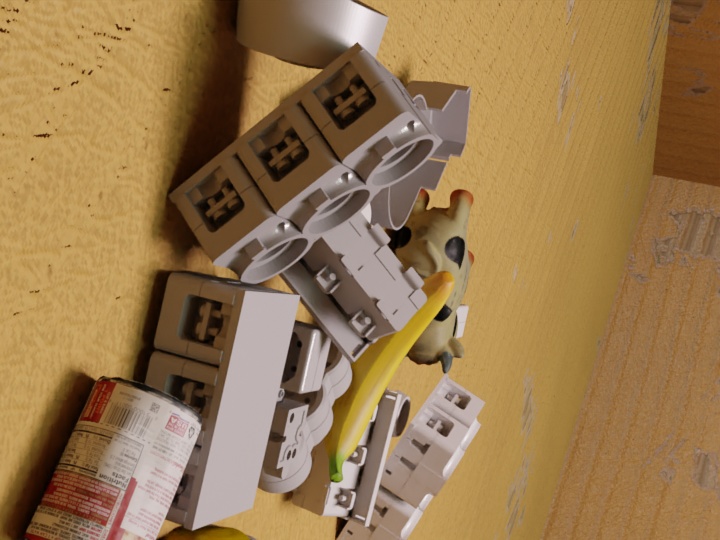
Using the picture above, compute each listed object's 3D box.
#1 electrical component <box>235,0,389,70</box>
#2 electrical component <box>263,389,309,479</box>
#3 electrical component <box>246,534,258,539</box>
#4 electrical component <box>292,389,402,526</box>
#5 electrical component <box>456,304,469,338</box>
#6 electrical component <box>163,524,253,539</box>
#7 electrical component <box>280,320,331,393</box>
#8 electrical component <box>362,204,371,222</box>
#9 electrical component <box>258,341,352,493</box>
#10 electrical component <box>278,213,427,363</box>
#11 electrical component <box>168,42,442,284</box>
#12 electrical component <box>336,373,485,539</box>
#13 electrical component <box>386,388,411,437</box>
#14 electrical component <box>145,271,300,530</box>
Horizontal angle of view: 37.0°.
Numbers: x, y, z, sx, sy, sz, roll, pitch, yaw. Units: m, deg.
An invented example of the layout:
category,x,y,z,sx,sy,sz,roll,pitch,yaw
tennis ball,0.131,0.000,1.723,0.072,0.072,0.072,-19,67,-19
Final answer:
category,x,y,z,sx,sy,sz,roll,pitch,yaw
electrical component,-0.032,-0.163,0.681,0.099,0.099,0.064,-32,139,-64
electrical component,-0.075,0.116,0.802,0.048,0.055,0.066,1,102,-70
electrical component,-0.102,0.281,0.841,0.073,0.052,0.138,65,42,-61
electrical component,-0.016,0.162,0.982,0.063,0.079,0.121,17,86,-49
electrical component,0.096,0.037,1.244,0.066,0.047,0.076,1,102,-70
electrical component,-0.119,0.221,0.751,0.096,0.061,0.061,0,103,-62
electrical component,-0.054,0.060,0.806,0.077,0.066,0.047,7,96,-71
electrical component,-0.026,-0.042,0.838,0.047,0.055,0.055,-26,127,-61
electrical component,-0.048,0.122,0.886,0.073,0.052,0.138,78,31,-51
electrical component,-0.013,-0.006,0.773,0.121,0.063,0.078,52,54,-10
electrical component,-0.029,-0.061,0.676,0.150,0.061,0.089,-37,165,12
electrical component,0.057,0.214,1.128,0.186,0.060,0.105,-62,170,32
electrical component,0.018,0.140,1.078,0.066,0.055,0.048,75,34,-54
electrical component,-0.099,0.081,0.699,0.089,0.062,0.150,9,94,-71
